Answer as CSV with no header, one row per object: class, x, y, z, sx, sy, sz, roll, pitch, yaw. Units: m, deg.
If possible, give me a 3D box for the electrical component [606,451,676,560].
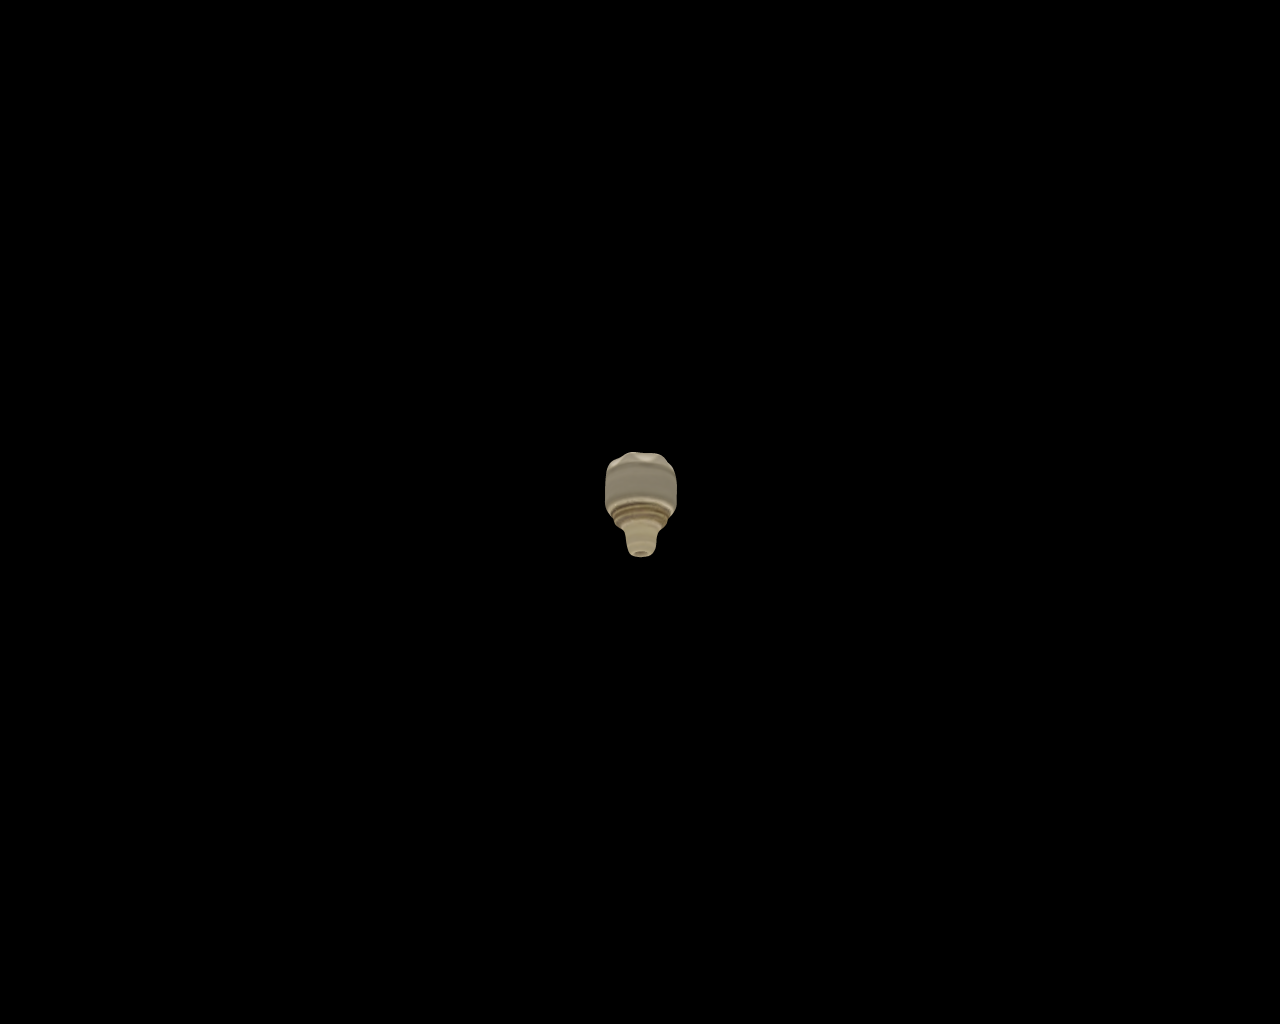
electrical component,0.001,-0.003,0.650,0.043,0.062,0.043,0,-22,0
